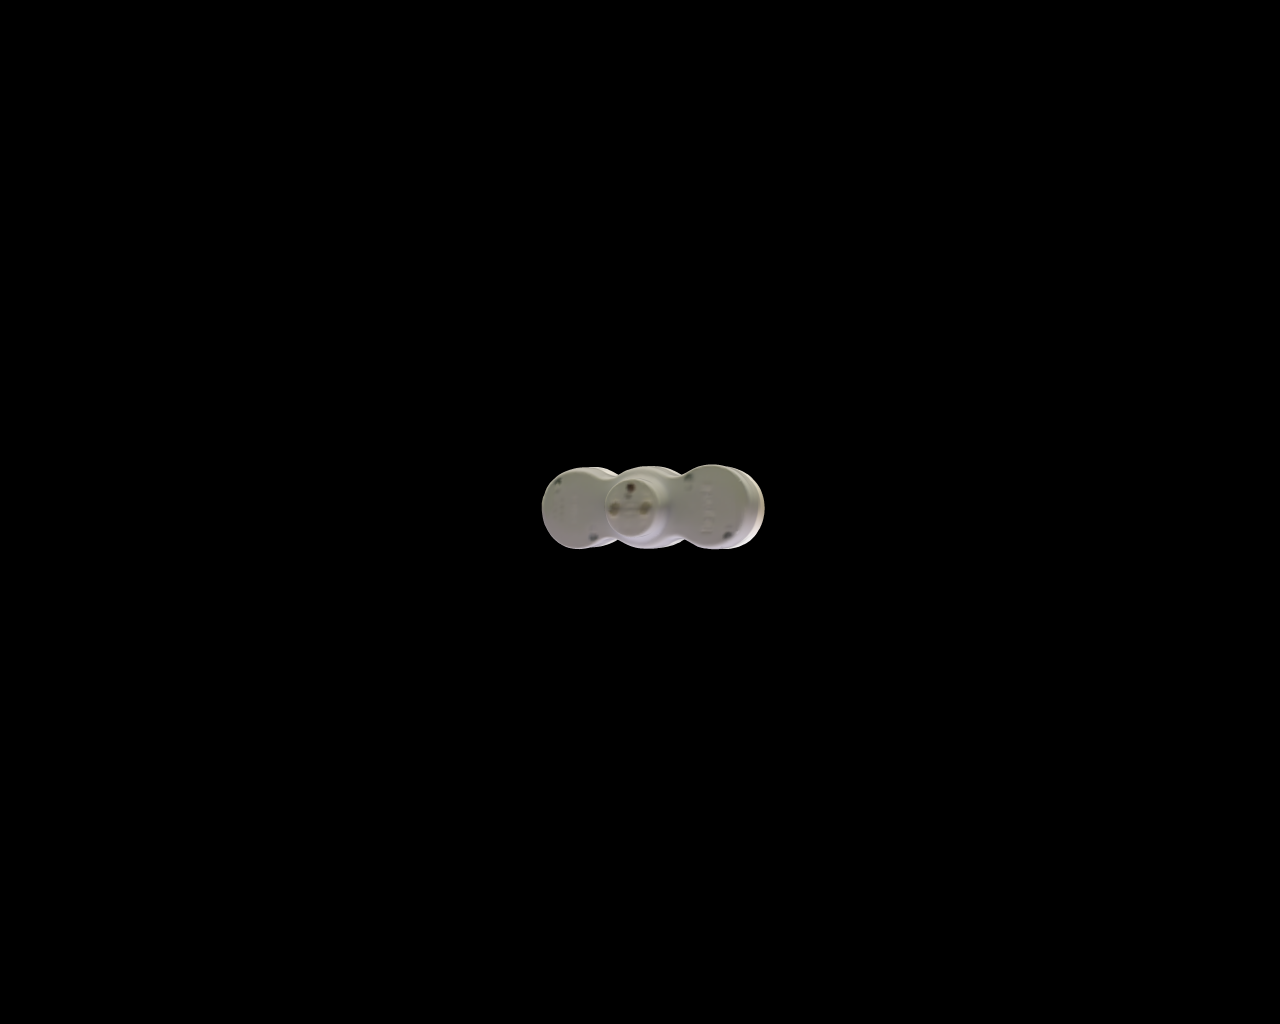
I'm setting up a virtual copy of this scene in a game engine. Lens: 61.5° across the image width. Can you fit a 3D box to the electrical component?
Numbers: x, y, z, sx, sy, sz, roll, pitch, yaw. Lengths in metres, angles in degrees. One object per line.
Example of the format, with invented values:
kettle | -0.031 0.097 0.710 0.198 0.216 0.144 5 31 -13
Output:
electrical component | 0.001 -0.003 0.650 0.138 0.052 0.074 0 0 21
